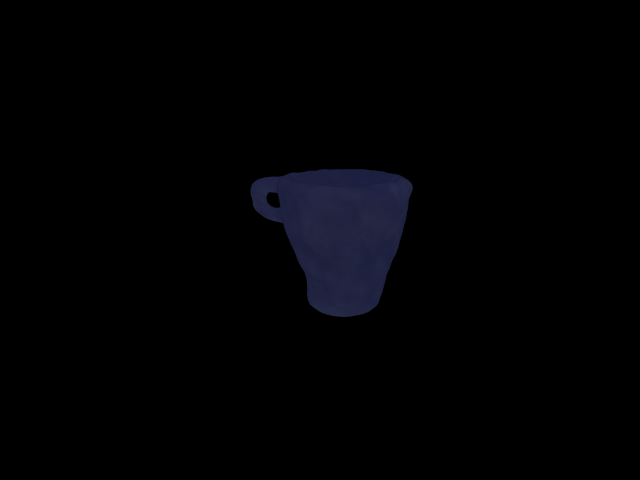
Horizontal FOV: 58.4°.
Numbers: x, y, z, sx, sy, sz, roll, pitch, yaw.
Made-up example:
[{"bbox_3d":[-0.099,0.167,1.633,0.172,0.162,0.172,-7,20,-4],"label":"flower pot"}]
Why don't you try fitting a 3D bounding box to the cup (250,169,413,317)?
[{"bbox_3d":[0.004,0.001,0.400,0.117,0.095,0.092,6,15,23],"label":"cup"}]
